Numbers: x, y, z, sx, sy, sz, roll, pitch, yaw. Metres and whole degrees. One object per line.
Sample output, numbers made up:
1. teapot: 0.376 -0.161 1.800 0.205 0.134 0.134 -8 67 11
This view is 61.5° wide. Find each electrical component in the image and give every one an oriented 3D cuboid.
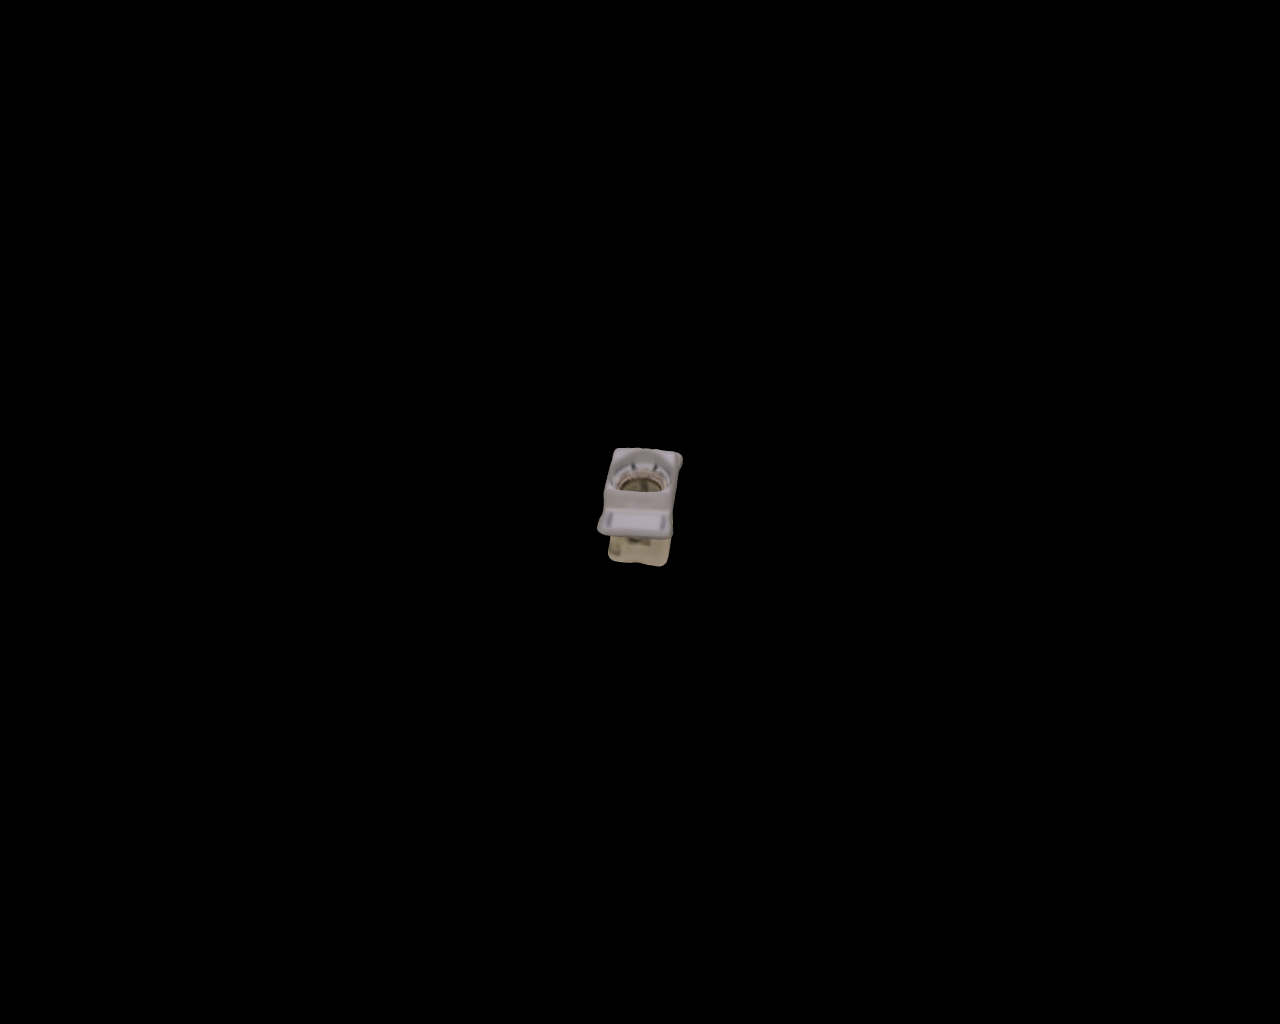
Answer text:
1. electrical component: 0.001 -0.003 0.650 0.042 0.063 0.081 5 40 6
